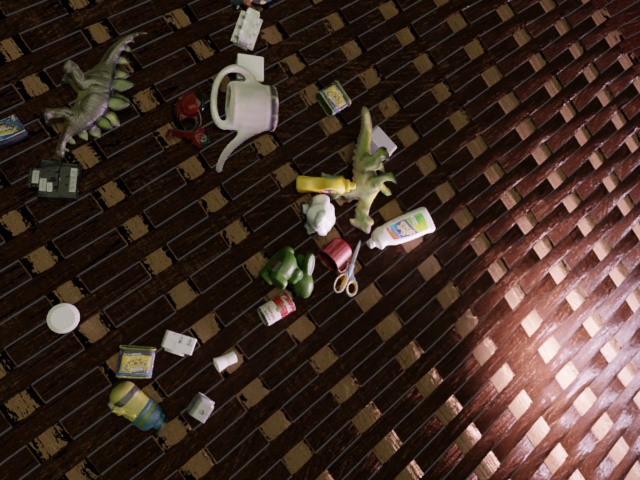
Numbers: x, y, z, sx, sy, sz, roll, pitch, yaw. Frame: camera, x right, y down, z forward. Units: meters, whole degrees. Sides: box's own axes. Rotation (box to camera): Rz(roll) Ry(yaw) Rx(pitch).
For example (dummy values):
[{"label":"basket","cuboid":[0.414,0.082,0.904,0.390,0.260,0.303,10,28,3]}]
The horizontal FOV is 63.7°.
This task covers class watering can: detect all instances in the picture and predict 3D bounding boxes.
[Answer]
[{"label":"watering can","cuboid":[-0.244,-0.390,1.675,0.224,0.104,0.346,0,94,-21]}]

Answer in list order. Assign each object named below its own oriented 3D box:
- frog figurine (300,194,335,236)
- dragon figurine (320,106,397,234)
[{"label":"frog figurine","cuboid":[0.005,-0.084,1.676,0.122,0.158,0.139,10,79,-19]},{"label":"dragon figurine","cuboid":[0.118,-0.224,1.758,0.243,0.122,0.408,-21,96,-6]}]
